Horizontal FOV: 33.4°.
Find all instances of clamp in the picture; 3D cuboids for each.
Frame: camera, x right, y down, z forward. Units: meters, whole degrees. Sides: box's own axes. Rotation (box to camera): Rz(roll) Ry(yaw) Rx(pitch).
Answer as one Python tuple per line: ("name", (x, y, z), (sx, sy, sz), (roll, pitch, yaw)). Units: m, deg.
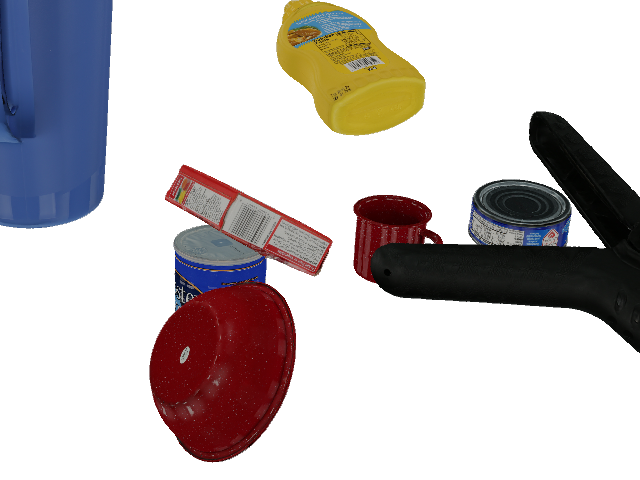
("clamp", (0.139, 0.016, 0.491), (0.210, 0.036, 0.164), (32, 50, 32))

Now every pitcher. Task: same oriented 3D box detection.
("pitcher", (-0.215, -0.131, 0.773), (0.145, 0.243, 0.148), (27, 34, 37))

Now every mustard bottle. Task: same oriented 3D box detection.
("mustard bottle", (0.012, -0.174, 0.997), (0.096, 0.058, 0.192), (-19, 46, -18))

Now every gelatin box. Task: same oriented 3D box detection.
("gelatin box", (-0.046, -0.013, 0.698), (0.089, 0.030, 0.073), (27, 1, -40))

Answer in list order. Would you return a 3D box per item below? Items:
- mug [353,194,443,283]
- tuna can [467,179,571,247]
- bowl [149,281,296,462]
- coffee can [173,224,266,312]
("mug", (0.093, 0.004, 1.264), (0.117, 0.081, 0.093), (17, 28, 26))
("tuna can", (0.171, -0.020, 0.917), (0.086, 0.034, 0.086), (2, 30, -1))
("bowl", (-0.096, 0.103, 0.904), (0.055, 0.162, 0.162), (26, -18, -40))
("coffee can", (-0.111, 0.065, 1.182), (0.103, 0.140, 0.103), (2, 22, -1))
